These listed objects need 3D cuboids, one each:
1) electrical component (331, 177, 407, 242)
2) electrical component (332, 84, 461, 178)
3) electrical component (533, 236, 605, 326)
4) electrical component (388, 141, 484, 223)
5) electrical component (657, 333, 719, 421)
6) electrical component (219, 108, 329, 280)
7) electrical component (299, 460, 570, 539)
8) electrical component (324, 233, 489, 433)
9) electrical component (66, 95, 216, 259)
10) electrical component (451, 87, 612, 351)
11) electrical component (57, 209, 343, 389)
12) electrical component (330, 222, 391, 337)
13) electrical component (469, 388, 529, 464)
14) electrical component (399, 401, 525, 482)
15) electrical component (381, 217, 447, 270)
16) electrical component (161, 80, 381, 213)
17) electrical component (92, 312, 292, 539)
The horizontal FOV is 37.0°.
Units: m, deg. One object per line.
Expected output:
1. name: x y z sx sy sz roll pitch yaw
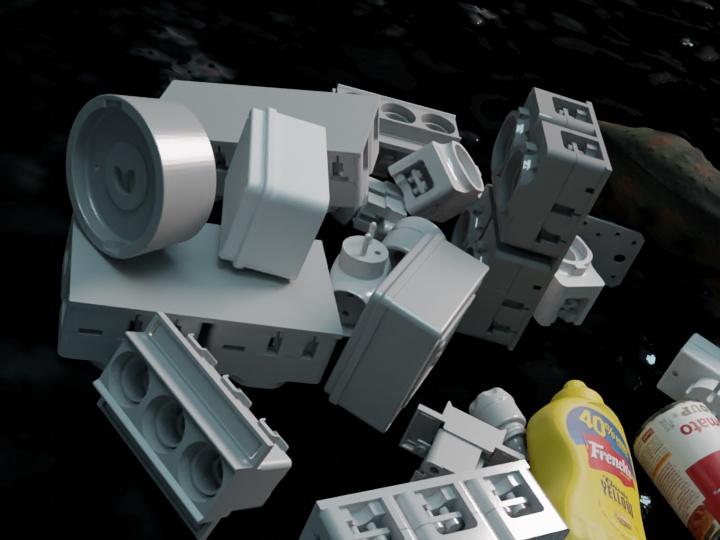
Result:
1. electrical component: 0.008 -0.057 0.956 0.055 0.048 0.066 21 35 -16
2. electrical component: 0.028 -0.128 1.043 0.121 0.063 0.078 13 36 -14
3. electrical component: 0.171 -0.001 0.961 0.050 0.055 0.089 0 41 -29
4. electrical component: 0.074 -0.080 0.974 0.089 0.056 0.050 6 58 -65
5. electrical component: 0.292 0.106 0.894 0.083 0.047 0.076 36 37 18
6. electrical component: -0.063 -0.057 0.781 0.057 0.078 0.113 15 36 -15
7. electrical component: 0.039 0.174 0.630 0.150 0.089 0.061 -4 43 -32
8. electrical component: 0.035 0.044 0.783 0.056 0.108 0.108 32 36 8
9. electrical component: -0.143 -0.065 0.727 0.060 0.108 0.108 -12 48 -47
10. electrical component: 0.129 -0.042 0.879 0.060 0.186 0.105 16 36 -10
11. electrical component: -0.117 0.021 0.772 0.186 0.060 0.105 8 38 -19
12. electrical component: 0.000 0.000 0.844 0.043 0.079 0.077 18 33 4
13. electrical component: 0.107 0.118 0.789 0.035 0.035 0.061 -3 45 -32
14. electrical component: 0.066 0.133 0.742 0.081 0.042 0.063 26 37 5
15. electrical component: 0.041 -0.010 0.905 0.055 0.055 0.047 30 40 10
16. electrical component: -0.083 -0.105 0.915 0.186 0.060 0.105 6 35 8
17. electrical component: -0.104 0.096 0.676 0.121 0.078 0.063 45 19 28
